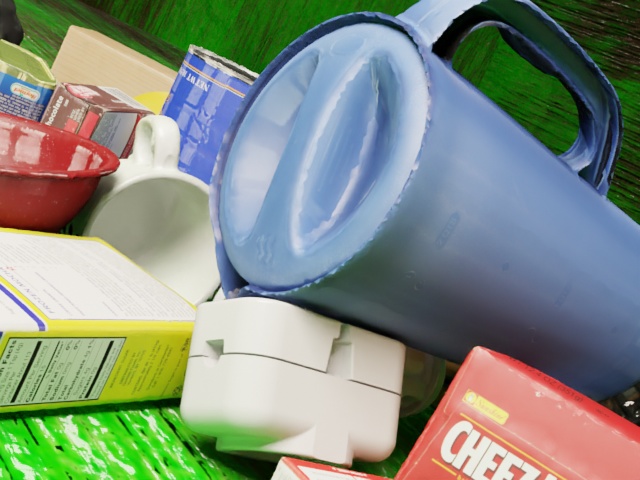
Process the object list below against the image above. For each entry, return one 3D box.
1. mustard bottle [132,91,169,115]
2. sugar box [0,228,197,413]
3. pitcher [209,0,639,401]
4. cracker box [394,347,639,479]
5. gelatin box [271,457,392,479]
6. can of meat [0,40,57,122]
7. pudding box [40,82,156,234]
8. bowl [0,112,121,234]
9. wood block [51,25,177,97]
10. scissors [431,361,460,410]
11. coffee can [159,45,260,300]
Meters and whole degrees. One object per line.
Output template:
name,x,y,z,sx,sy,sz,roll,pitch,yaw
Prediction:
mustard bottle,-0.116,-0.063,0.821,0.058,0.096,0.191,35,12,34
sugar box,-0.131,0.030,0.440,0.093,0.048,0.175,32,14,29
pitcher,0.081,-0.007,0.526,0.149,0.145,0.242,-14,-30,43
cracker box,0.131,0.123,0.453,0.164,0.072,0.213,31,-3,19
gelatin box,0.027,0.124,0.414,0.073,0.030,0.089,21,9,-40
can of meat,-0.215,-0.083,0.698,0.057,0.084,0.102,21,11,-28
pudding box,-0.153,-0.052,0.686,0.039,0.090,0.113,29,9,5
bowl,-0.184,-0.030,0.530,0.162,0.055,0.162,13,12,-3
wood block,-0.155,-0.118,1.034,0.206,0.091,0.090,27,9,1
scissors,0.046,0.081,0.701,0.202,0.016,0.096,6,-47,46
coffee can,-0.070,-0.044,0.710,0.102,0.140,0.103,26,10,-5
